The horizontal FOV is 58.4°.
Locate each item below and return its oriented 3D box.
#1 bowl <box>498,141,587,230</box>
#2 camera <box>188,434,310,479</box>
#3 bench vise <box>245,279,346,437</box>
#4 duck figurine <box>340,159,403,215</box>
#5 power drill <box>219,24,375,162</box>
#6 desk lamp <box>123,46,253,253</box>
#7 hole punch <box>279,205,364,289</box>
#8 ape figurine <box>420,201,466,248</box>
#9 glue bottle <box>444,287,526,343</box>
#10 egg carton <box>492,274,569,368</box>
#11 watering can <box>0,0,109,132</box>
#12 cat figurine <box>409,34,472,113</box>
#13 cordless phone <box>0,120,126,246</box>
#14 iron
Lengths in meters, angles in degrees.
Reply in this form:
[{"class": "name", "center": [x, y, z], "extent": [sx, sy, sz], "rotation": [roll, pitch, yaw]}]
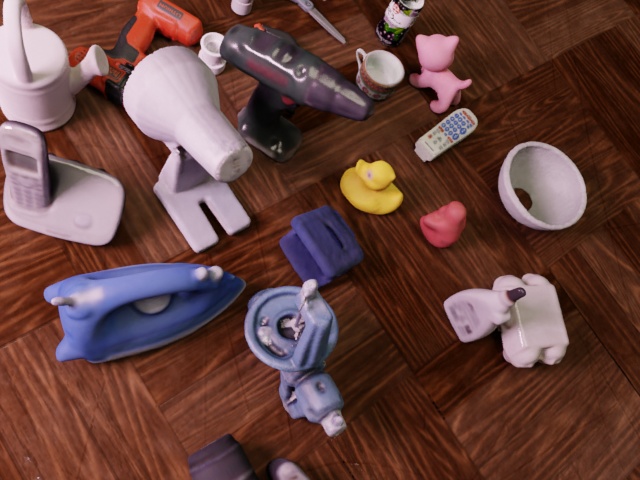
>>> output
[{"class": "bowl", "center": [0.378, -0.085, 1.013], "extent": [0.168, 0.074, 0.167], "rotation": [6, 68, -16]}, {"class": "camera", "center": [-0.089, 0.302, 0.696], "extent": [0.143, 0.100, 0.137], "rotation": [-25, 80, -25]}, {"class": "bench vise", "center": [-0.006, 0.134, 0.721], "extent": [0.122, 0.219, 0.207], "rotation": [-40, 86, -26]}, {"class": "duck figurine", "center": [0.092, -0.091, 0.913], "extent": [0.104, 0.086, 0.077], "rotation": [29, 64, -6]}, {"class": "power drill", "center": [-0.047, -0.204, 0.841], "extent": [0.230, 0.208, 0.076], "rotation": [34, 64, -4]}, {"class": "desk lamp", "center": [-0.164, -0.119, 0.767], "extent": [0.118, 0.213, 0.203], "rotation": [-32, 83, -26]}, {"class": "hole punch", "center": [0.008, 0.003, 0.846], "extent": [0.101, 0.091, 0.108], "rotation": [-32, 82, -26]}, {"class": "ape figurine", "center": [0.207, -0.033, 0.926], "extent": [0.078, 0.092, 0.076], "rotation": [7, 68, -16]}, {"class": "glue bottle", "center": [0.248, 0.100, 0.845], "extent": [0.037, 0.173, 0.078], "rotation": [-18, 76, -23]}, {"class": "egg carton", "center": [0.332, 0.128, 0.920], "extent": [0.107, 0.069, 0.150], "rotation": [-2, 71, -19]}, {"class": "watering can", "center": [-0.374, -0.236, 0.751], "extent": [0.173, 0.193, 0.101], "rotation": [-23, 79, -24]}, {"class": "cat figurine", "center": [0.217, -0.308, 1.018], "extent": [0.067, 0.117, 0.128], "rotation": [-39, 86, -26]}, {"class": "cordless phone", "center": [-0.320, -0.072, 0.713], "extent": [0.148, 0.185, 0.094], "rotation": [14, 66, -13]}, {"class": "iron", "center": [-0.206, 0.067, 0.723], "extent": [0.259, 0.141, 0.118], "rotation": [-13, 75, -22]}]
